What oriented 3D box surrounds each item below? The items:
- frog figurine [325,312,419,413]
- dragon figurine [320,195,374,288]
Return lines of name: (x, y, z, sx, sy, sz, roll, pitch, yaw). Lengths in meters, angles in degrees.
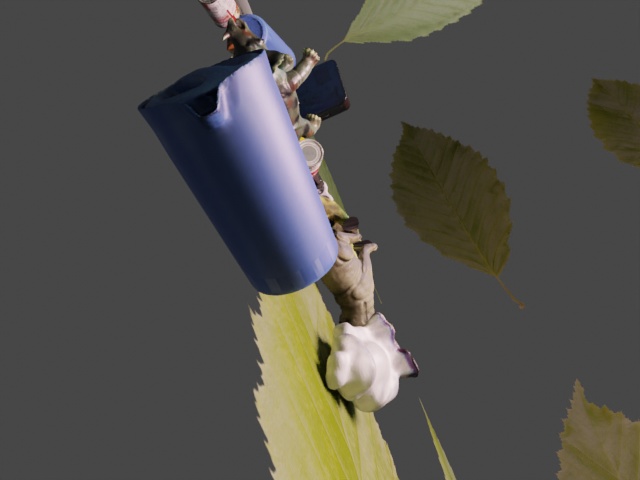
frog figurine: (0.054, 0.193, 0.770, 0.161, 0.122, 0.137, -19, 92, -47)
dragon figurine: (0.004, -0.058, 1.156, 0.248, 0.122, 0.402, 61, 2, 40)
